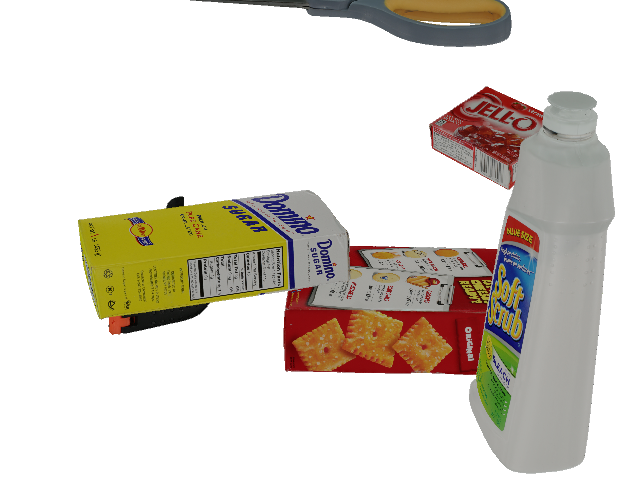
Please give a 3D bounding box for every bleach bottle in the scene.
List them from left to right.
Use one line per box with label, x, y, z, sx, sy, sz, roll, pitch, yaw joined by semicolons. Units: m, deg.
bleach bottle;0.144;0.024;0.685;0.068;0.251;0.102;-4;30;-8

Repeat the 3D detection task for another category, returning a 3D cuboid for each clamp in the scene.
clamp;-0.134;0.024;1.008;0.165;0.036;0.209;25;37;29

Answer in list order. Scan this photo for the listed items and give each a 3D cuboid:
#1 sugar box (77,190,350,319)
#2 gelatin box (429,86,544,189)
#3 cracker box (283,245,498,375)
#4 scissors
sugar box;-0.076;0.006;0.749;0.176;0.048;0.093;-11;25;-14
gelatin box;0.147;-0.088;0.889;0.073;0.030;0.089;-34;48;-26
cracker box;0.076;0.064;1.010;0.213;0.072;0.164;2;20;2
scissors;0.016;-0.146;0.616;0.202;0.016;0.096;15;42;21
